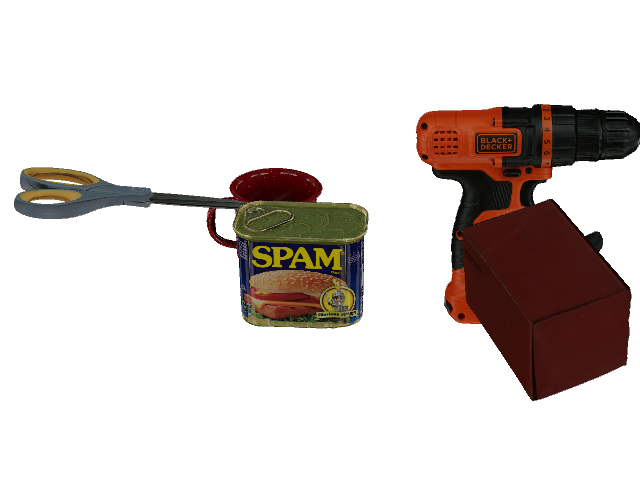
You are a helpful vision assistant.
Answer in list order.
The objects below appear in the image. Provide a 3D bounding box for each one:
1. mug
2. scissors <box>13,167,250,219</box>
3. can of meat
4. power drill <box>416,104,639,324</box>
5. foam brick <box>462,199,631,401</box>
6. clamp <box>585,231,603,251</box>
[{"bbox_3d":[-0.057,-0.018,1.087,0.117,0.081,0.093,-2,28,-7],"label":"mug"},{"bbox_3d":[-0.167,-0.031,0.897,0.202,0.016,0.096,11,25,11],"label":"scissors"},{"bbox_3d":[-0.015,0.020,0.828,0.102,0.084,0.057,2,30,4],"label":"can of meat"},{"bbox_3d":[0.174,-0.023,0.906,0.184,0.188,0.057,1,17,10],"label":"power drill"},{"bbox_3d":[0.107,0.027,0.515,0.051,0.053,0.078,-17,40,-9],"label":"foam brick"},{"bbox_3d":[0.207,0.022,1.117,0.120,0.039,0.171,25,49,28],"label":"clamp"}]
